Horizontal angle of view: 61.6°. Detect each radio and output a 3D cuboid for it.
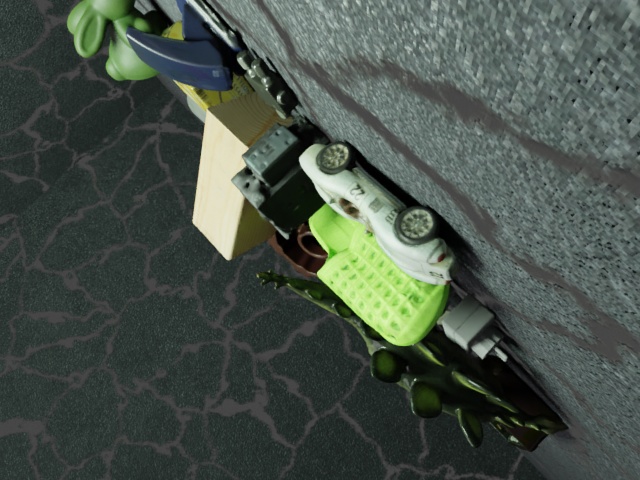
[{"bbox_3d":[0.309,0.276,0.898,0.131,0.073,0.229,46,178,21],"label":"radio"}]

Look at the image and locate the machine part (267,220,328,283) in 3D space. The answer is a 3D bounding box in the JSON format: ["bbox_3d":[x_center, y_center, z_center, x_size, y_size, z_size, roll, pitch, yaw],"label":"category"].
[{"bbox_3d":[-0.002,-0.003,0.879,0.180,0.056,0.179,19,144,15],"label":"machine part"}]

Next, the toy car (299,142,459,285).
[{"bbox_3d":[0.055,-0.028,0.528,0.202,0.056,0.073,45,177,32],"label":"toy car"}]

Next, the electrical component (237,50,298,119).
[{"bbox_3d":[-0.051,-0.162,0.579,0.063,0.021,0.093,43,175,44],"label":"electrical component"}]

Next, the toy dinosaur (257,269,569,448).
[{"bbox_3d":[0.130,0.150,0.704,0.471,0.105,0.198,28,-173,-4],"label":"toy dinosaur"}]

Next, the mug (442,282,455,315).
[{"bbox_3d":[0.103,0.058,0.657,0.107,0.109,0.080,34,131,23],"label":"mug"}]

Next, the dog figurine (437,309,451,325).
[{"bbox_3d":[0.112,0.135,0.916,0.172,0.121,0.190,47,163,0],"label":"dog figurine"}]

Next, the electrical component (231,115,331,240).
[{"bbox_3d":[-0.035,-0.074,0.627,0.058,0.115,0.134,43,178,27],"label":"electrical component"}]

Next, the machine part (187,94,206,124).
[{"bbox_3d":[-0.163,-0.218,0.894,0.079,0.079,0.243,49,177,-40],"label":"machine part"}]

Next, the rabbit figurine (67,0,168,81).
[{"bbox_3d":[-0.319,-0.351,0.854,0.121,0.159,0.170,57,169,36],"label":"rabbit figurine"}]

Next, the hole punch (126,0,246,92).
[{"bbox_3d":[-0.147,-0.215,0.610,0.116,0.092,0.142,43,174,-6],"label":"hole punch"}]

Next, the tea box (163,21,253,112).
[{"bbox_3d":[-0.169,-0.238,0.778,0.170,0.068,0.098,43,176,38],"label":"tea box"}]
